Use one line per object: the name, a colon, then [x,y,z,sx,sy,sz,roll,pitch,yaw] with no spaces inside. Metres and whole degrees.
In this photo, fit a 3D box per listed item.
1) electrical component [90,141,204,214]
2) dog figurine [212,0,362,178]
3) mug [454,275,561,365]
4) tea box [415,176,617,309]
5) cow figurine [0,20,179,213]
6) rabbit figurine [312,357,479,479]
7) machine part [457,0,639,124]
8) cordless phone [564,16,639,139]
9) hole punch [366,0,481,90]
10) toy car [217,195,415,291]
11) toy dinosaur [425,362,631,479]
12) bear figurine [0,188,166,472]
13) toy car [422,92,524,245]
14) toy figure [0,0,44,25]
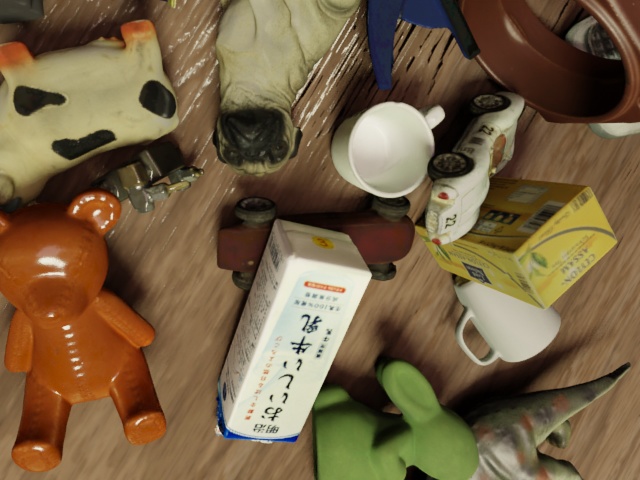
electrical component: [-0.143,-0.050,0.451,0.078,0.102,0.045,-30,102,10]
dog figurine: [-0.022,-0.163,0.480,0.172,0.121,0.190,-14,119,-13]
mug: [0.194,0.079,0.605,0.109,0.081,0.107,-41,98,-1]
tea box: [0.182,-0.007,0.530,0.098,0.170,0.068,-39,109,-7]
cow figurine: [-0.209,-0.091,0.427,0.195,0.086,0.127,-21,104,-19]
rabbit figurine: [0.078,0.204,0.565,0.170,0.121,0.159,-2,79,-4]
machine part: [0.224,-0.199,0.491,0.087,0.201,0.201,-47,111,-3]
cordless phone: [0.358,-0.183,0.551,0.089,0.184,0.146,-35,109,-15]
hole punch: [0.074,-0.202,0.475,0.092,0.142,0.115,-22,112,22]
toy car: [-0.001,-0.002,0.530,0.202,0.053,0.089,-4,122,-17]
toy dinosaur: [0.194,0.268,0.621,0.192,0.131,0.405,37,81,-22]
bear figurine: [-0.189,0.066,0.408,0.120,0.132,0.195,-9,137,-19]
toy car: [0.151,-0.076,0.523,0.202,0.056,0.073,-53,152,-38]
toy figure: [-0.225,-0.256,0.391,0.089,0.082,0.180,-5,97,-30]
